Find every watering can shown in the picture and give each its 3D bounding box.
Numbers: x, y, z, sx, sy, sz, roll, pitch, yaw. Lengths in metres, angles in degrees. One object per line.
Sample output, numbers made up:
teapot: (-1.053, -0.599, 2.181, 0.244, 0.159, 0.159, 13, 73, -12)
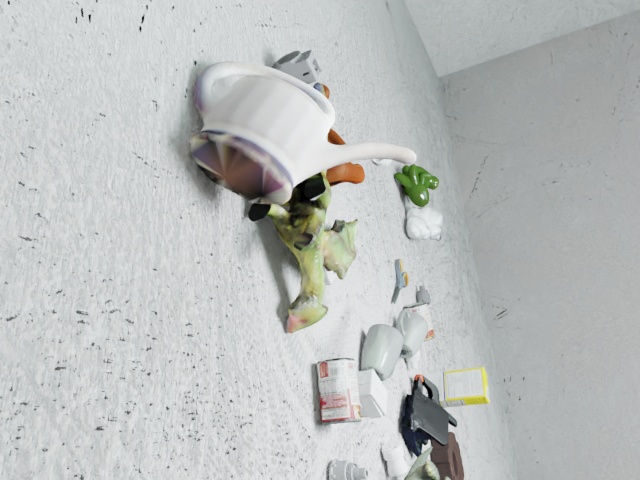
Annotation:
watering can: (-0.036, -0.142, 0.748, 0.229, 0.347, 0.102, -63, -179, -33)

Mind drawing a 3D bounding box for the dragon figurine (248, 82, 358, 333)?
dragon figurine: (0.003, -0.045, 0.888, 0.238, 0.122, 0.418, 50, 49, -52)

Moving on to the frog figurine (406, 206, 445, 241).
frog figurine: (0.344, -0.060, 1.736, 0.139, 0.121, 0.159, 50, 20, 29)
